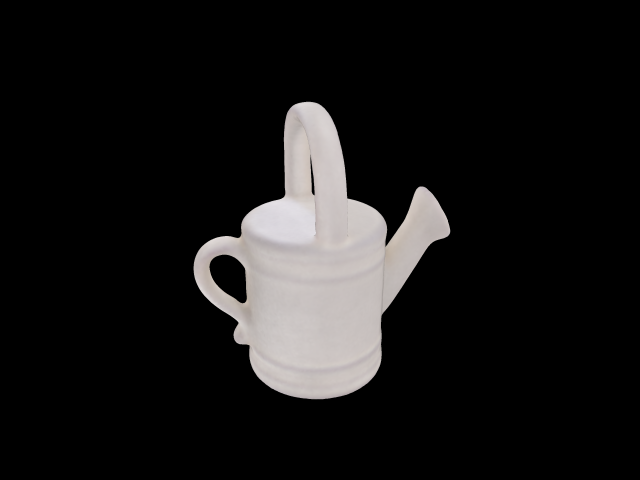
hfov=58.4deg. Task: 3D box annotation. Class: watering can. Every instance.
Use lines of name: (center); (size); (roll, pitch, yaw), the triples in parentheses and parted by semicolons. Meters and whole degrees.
watering can: (0.003, 0.001, 0.402); (0.173, 0.194, 0.100); (-17, 29, -33)
